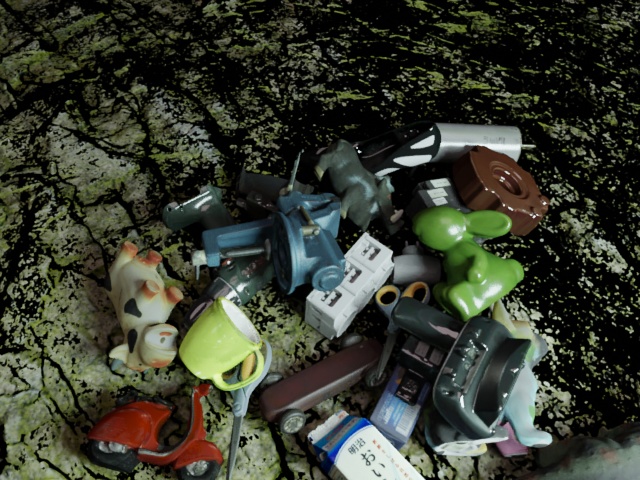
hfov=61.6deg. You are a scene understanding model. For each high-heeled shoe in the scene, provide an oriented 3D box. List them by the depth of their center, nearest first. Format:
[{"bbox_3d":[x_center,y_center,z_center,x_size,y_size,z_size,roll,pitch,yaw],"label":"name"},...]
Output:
[{"bbox_3d":[0.087,-0.165,0.964,0.249,0.145,0.086,4,57,-3],"label":"high-heeled shoe"}]

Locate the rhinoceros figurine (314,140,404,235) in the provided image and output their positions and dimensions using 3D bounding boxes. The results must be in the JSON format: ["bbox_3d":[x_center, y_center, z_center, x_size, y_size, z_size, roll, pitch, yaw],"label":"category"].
[{"bbox_3d":[0.069,-0.085,0.939,0.112,0.073,0.190,-37,89,-3],"label":"rhinoceros figurine"}]

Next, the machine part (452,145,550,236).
[{"bbox_3d":[0.317,-0.091,0.945,0.179,0.056,0.179,19,44,-19],"label":"machine part"}]

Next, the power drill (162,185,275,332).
[{"bbox_3d":[-0.171,0.016,0.875,0.232,0.085,0.207,-34,62,-23],"label":"power drill"}]

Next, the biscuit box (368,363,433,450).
[{"bbox_3d":[0.137,0.200,0.788,0.059,0.062,0.203,28,61,13],"label":"biscuit box"}]

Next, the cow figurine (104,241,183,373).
[{"bbox_3d":[-0.268,0.109,0.798,0.127,0.085,0.195,-51,52,14],"label":"cow figurine"}]

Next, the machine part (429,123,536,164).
[{"bbox_3d":[0.289,-0.182,1.027,0.243,0.079,0.079,3,58,-2],"label":"machine part"}]

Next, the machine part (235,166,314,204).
[{"bbox_3d":[-0.087,-0.086,0.969,0.139,0.039,0.084,17,63,5],"label":"machine part"}]

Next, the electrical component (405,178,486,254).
[{"bbox_3d":[0.220,-0.047,0.936,0.115,0.058,0.134,-8,57,-29],"label":"electrical component"}]

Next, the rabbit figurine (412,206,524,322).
[{"bbox_3d":[0.216,0.015,0.809,0.159,0.121,0.170,-35,85,11],"label":"rabbit figurine"}]

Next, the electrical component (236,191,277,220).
[{"bbox_3d":[-0.106,-0.057,0.932,0.094,0.063,0.021,28,61,14],"label":"electrical component"}]

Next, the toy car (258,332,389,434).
[{"bbox_3d":[0.007,0.205,0.779,0.202,0.053,0.089,-23,36,-18],"label":"toy car"}]

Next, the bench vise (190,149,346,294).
[{"bbox_3d":[-0.073,-0.007,0.797,0.241,0.128,0.224,-8,54,-18],"label":"bench vise"}]

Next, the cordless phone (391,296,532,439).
[{"bbox_3d":[0.161,0.150,0.693,0.184,0.088,0.146,25,58,23],"label":"cordless phone"}]

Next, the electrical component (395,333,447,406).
[{"bbox_3d":[0.144,0.166,0.745,0.075,0.047,0.119,31,59,14],"label":"electrical component"}]

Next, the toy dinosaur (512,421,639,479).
[{"bbox_3d":[0.376,0.284,0.675,0.405,0.192,0.131,-18,59,-16],"label":"toy dinosaur"}]

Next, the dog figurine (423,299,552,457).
[{"bbox_3d":[0.240,0.193,0.777,0.192,0.108,0.219,2,54,1],"label":"dog figurine"}]

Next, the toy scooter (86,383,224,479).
[{"bbox_3d":[-0.212,0.251,0.729,0.184,0.075,0.135,12,58,1],"label":"toy scooter"}]
